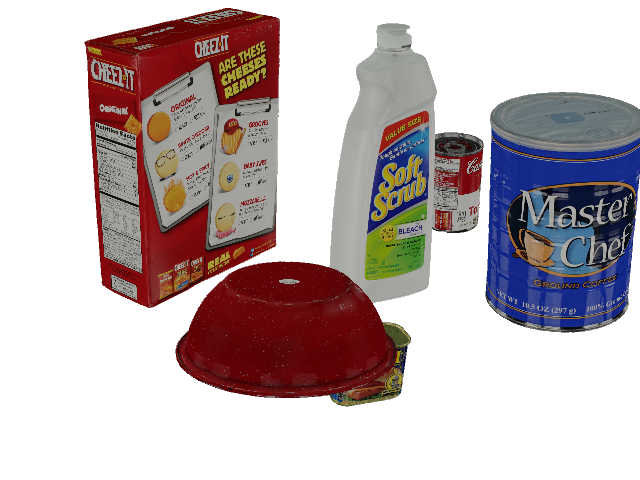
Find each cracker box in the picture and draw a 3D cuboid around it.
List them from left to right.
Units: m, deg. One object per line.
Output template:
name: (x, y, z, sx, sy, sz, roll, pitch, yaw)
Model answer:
cracker box: (-0.111, -0.073, 0.894, 0.072, 0.214, 0.163, 19, 30, 34)

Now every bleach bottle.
bleach bottle: (0.056, -0.071, 0.983, 0.102, 0.251, 0.068, -10, 24, -25)

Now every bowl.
bowl: (-0.024, 0.055, 0.768, 0.162, 0.055, 0.162, 1, 17, -1)

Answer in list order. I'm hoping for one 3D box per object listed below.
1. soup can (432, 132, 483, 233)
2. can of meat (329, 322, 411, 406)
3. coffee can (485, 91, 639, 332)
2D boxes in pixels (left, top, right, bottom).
soup can: (0.155, -0.068, 1.256, 0.068, 0.102, 0.068, 0, 27, 0)
can of meat: (0.059, 0.157, 1.353, 0.102, 0.084, 0.057, -5, 27, -22)
coffee can: (0.169, -0.022, 0.747, 0.103, 0.140, 0.103, -2, 26, 1)
